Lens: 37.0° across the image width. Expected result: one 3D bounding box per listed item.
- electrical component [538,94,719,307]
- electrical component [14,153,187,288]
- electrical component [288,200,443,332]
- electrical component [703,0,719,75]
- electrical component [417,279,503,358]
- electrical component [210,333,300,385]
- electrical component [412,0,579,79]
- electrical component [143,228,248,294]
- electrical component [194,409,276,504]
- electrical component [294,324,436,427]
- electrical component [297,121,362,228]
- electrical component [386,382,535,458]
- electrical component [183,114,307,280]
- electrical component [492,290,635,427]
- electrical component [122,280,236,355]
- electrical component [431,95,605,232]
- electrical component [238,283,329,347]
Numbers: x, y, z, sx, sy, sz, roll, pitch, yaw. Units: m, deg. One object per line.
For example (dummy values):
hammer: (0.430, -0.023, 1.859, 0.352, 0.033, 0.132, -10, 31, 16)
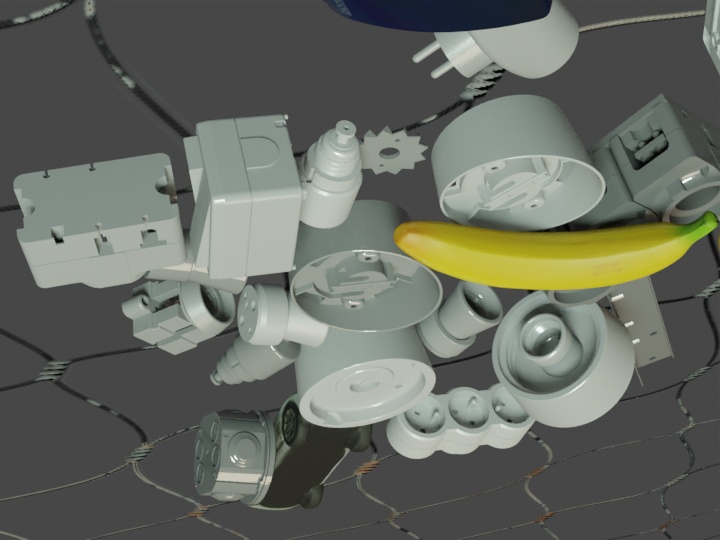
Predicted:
electrical component: (0.184, -0.040, 0.747, 0.089, 0.061, 0.150, 17, 136, -41)
electrical component: (-0.151, -0.026, 0.634, 0.089, 0.050, 0.055, -10, 148, -9)
electrical component: (0.000, 0.000, 0.727, 0.099, 0.064, 0.099, -11, 148, -7)
electrical component: (0.234, -0.130, 0.585, 0.056, 0.108, 0.108, -15, 148, 4)
electrical component: (0.077, 0.037, 0.838, 0.045, 0.045, 0.055, 12, 139, -36)
electrical component: (-0.082, 0.065, 0.817, 0.078, 0.040, 0.040, -32, 145, 24)
electrical component: (0.065, -0.129, 0.574, 0.079, 0.043, 0.077, -31, 145, 24)
electrical component: (-0.107, -0.009, 0.691, 0.065, 0.044, 0.044, 6, 142, -23)
electrical component: (-0.106, 0.158, 0.915, 0.051, 0.080, 0.080, 9, 141, -26)
electrical component: (0.000, 0.072, 0.843, 0.108, 0.060, 0.108, -11, 148, -7)
electrical component: (-0.018, -0.059, 0.650, 0.040, 0.040, 0.078, -3, 146, -20)
electrical component: (0.091, 0.148, 1.009, 0.138, 0.052, 0.073, -3, 146, -19)
electrical component: (-0.071, -0.038, 0.640, 0.061, 0.061, 0.096, -7, 147, -14)
electrical component: (0.158, 0.065, 0.861, 0.108, 0.108, 0.060, -29, 140, 20)
electrical component: (-0.120, 0.027, 0.737, 0.055, 0.048, 0.066, -22, 148, 24)
electrical component: (0.096, -0.061, 0.674, 0.099, 0.064, 0.099, -11, 148, -7)
electrical component: (-0.055, 0.032, 0.773, 0.055, 0.045, 0.045, 4, 143, -27)
